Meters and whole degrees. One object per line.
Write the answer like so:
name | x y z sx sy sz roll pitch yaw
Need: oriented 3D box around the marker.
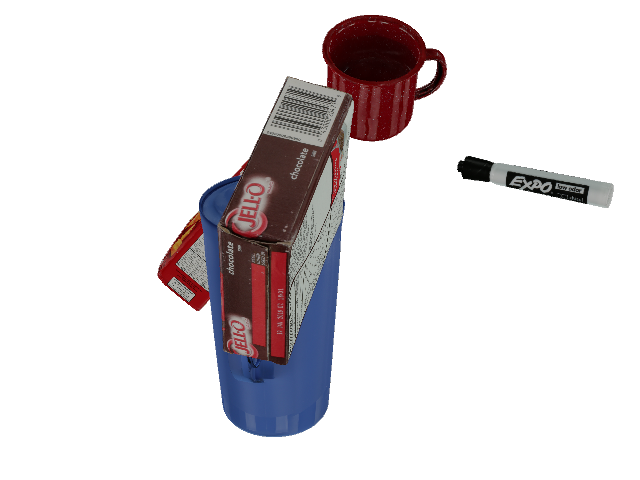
marker | 0.164 -0.046 0.823 0.121 0.020 0.020 14 6 25

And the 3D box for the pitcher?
pitcher | -0.048 0.070 1.017 0.149 0.243 0.145 -15 32 -26

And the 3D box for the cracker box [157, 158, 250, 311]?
cracker box | -0.083 -0.042 1.216 0.072 0.214 0.164 39 26 -9

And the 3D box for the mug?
mug | 0.059 -0.148 0.982 0.117 0.093 0.081 -11 -37 -9

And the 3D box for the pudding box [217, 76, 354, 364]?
pudding box | -0.016 -0.010 0.524 0.039 0.113 0.090 15 -42 9
